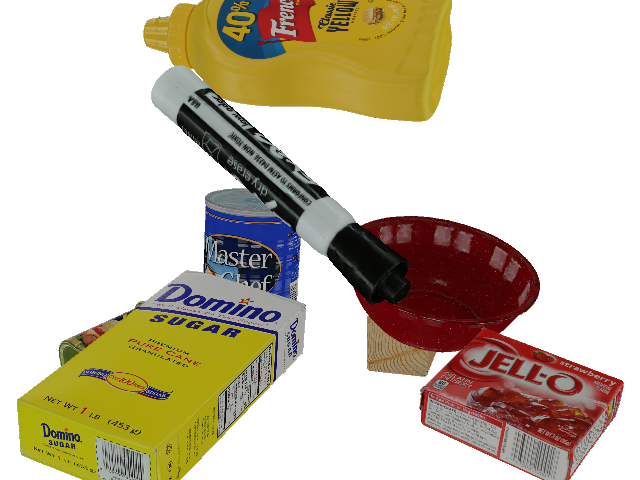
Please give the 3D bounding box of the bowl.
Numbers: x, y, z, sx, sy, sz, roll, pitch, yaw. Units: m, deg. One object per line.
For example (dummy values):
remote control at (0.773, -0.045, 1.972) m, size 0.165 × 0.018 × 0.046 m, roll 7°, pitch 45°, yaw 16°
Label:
bowl at (0.092, 0.042, 0.863) m, size 0.162 × 0.055 × 0.162 m, roll 6°, pitch 29°, yaw -4°

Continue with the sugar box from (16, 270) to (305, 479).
sugar box at (-0.087, 0.079, 0.638) m, size 0.093 × 0.048 × 0.176 m, roll 15°, pitch 32°, yaw 20°

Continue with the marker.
marker at (-0.014, -0.020, 0.368) m, size 0.121 × 0.020 × 0.020 m, roll 42°, pitch 20°, yaw 24°

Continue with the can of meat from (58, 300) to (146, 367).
can of meat at (-0.150, 0.100, 0.867) m, size 0.102 × 0.057 × 0.083 m, roll 23°, pitch 35°, yaw 38°

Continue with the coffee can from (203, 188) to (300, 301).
coffee can at (-0.072, 0.024, 1.120) m, size 0.103 × 0.140 × 0.103 m, roll 3°, pitch 15°, yaw -1°

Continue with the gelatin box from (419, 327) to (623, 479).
gelatin box at (0.110, 0.089, 0.588) m, size 0.089 × 0.030 × 0.073 m, roll 21°, pitch 35°, yaw 29°

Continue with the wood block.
wood block at (0.136, 0.118, 1.607) m, size 0.091 × 0.090 × 0.205 m, roll 4°, pitch 20°, yaw 14°

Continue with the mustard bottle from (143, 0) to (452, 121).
mustard bottle at (-0.018, -0.122, 0.665) m, size 0.192 × 0.096 × 0.058 m, roll 6°, pitch -42°, yaw 13°
